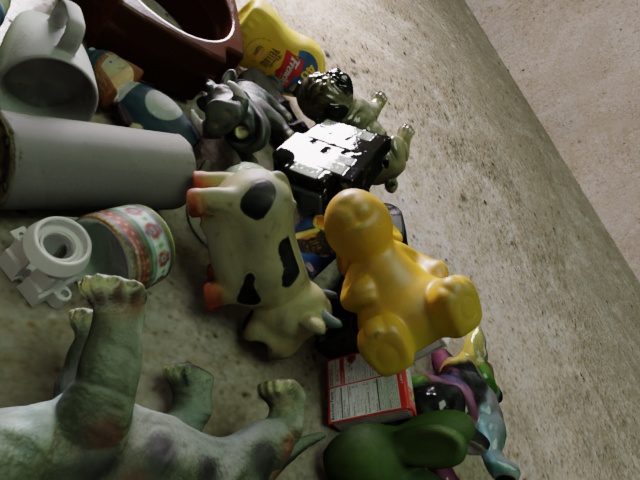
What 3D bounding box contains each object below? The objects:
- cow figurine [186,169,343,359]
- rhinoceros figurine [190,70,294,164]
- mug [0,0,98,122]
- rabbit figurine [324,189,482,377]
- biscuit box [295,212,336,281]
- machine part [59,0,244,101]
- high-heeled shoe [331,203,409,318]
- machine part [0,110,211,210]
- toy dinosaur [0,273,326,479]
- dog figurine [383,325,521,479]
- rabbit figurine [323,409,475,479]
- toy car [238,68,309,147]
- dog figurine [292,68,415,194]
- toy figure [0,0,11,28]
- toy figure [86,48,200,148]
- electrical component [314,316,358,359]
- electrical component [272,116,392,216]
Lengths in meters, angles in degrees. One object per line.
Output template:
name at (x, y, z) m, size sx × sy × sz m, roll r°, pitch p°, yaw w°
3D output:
cow figurine at (-0.049, 0.027, 0.514) m, size 0.085 × 0.127 × 0.194 m, roll -96°, pitch 180°, yaw -67°
rhinoceros figurine at (-0.089, -0.148, 0.630) m, size 0.112 × 0.073 × 0.190 m, roll 54°, pitch 14°, yaw -17°
mug at (-0.246, -0.166, 0.481) m, size 0.081 × 0.109 × 0.107 m, roll 7°, pitch 41°, yaw -41°
rabbit figurine at (0.065, 0.021, 0.542) m, size 0.173 × 0.122 × 0.162 m, roll 57°, pitch 7°, yaw -14°
biscuit box at (-0.001, -0.002, 0.666) m, size 0.063 × 0.059 × 0.203 m, roll 53°, pitch 33°, yaw -2°
machine part at (-0.199, -0.282, 0.650) m, size 0.201 × 0.087 × 0.201 m, roll 18°, pitch 46°, yaw -42°
high-heeled shoe at (0.059, 0.024, 0.742) m, size 0.249 × 0.145 × 0.086 m, roll -117°, pitch -164°, yaw -60°
machine part at (-0.197, -0.063, 0.469) m, size 0.243 × 0.079 × 0.079 m, roll -4°, pitch 64°, yaw -53°
toy dinosaur at (-0.113, 0.157, 0.351) m, size 0.404 × 0.131 × 0.192 m, roll 40°, pitch 52°, yaw -37°
dog figurine at (0.156, 0.184, 0.659) m, size 0.191 × 0.108 × 0.219 m, roll 39°, pitch 32°, yaw -17°
rabbit figurine at (0.084, 0.231, 0.491) m, size 0.170 × 0.159 × 0.121 m, roll 38°, pitch 10°, yaw 15°
toy car at (-0.045, -0.157, 0.759) m, size 0.202 × 0.053 × 0.089 m, roll 54°, pitch 31°, yaw 2°
dog figurine at (0.048, -0.148, 0.774) m, size 0.172 × 0.121 × 0.190 m, roll 54°, pitch 23°, yaw 12°
toy figure at (-0.306, -0.192, 0.447) m, size 0.089 × 0.082 × 0.180 m, roll 28°, pitch 40°, yaw -31°
toy figure at (-0.195, -0.147, 0.564) m, size 0.154 × 0.058 × 0.064 m, roll 44°, pitch 12°, yaw -12°
electrical component at (0.030, 0.112, 0.600) m, size 0.094 × 0.063 × 0.021 m, roll 39°, pitch 37°, yaw -20°
electrical component at (0.009, -0.089, 0.661) m, size 0.115 × 0.058 × 0.134 m, roll 23°, pitch 50°, yaw 25°
